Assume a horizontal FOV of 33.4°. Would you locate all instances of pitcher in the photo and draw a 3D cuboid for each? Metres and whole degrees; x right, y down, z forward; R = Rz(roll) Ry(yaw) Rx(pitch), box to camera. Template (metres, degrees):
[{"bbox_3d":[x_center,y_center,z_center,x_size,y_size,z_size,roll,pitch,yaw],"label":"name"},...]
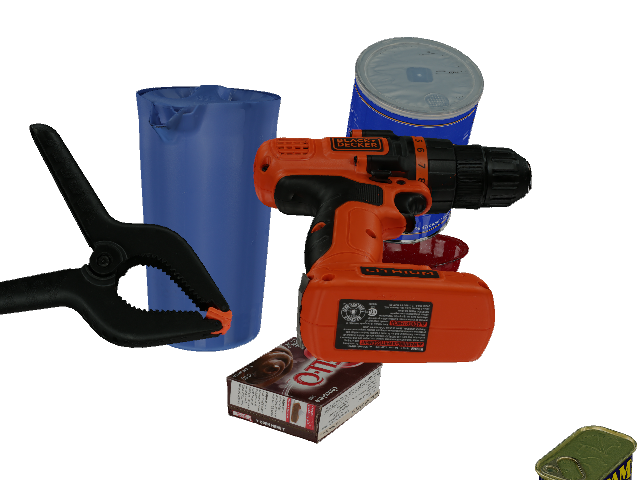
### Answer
[{"bbox_3d":[-0.102,-0.027,1.019,0.149,0.243,0.145,-3,16,-20],"label":"pitcher"}]

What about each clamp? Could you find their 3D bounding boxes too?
[{"bbox_3d":[-0.160,0.010,0.785,0.210,0.164,0.036,18,-19,-1],"label":"clamp"}]

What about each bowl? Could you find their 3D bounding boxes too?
[{"bbox_3d":[0.071,0.034,1.090,0.162,0.055,0.162,-3,13,0],"label":"bowl"}]

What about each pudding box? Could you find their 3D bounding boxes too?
[{"bbox_3d":[-0.012,0.123,0.894,0.090,0.039,0.113,12,21,27],"label":"pudding box"}]

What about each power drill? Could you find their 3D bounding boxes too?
[{"bbox_3d":[0.052,-0.004,0.647,0.184,0.057,0.187,-1,33,-3],"label":"power drill"}]

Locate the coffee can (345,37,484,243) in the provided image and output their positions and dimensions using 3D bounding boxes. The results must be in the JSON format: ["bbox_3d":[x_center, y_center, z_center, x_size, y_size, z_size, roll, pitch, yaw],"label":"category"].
[{"bbox_3d":[0.071,-0.082,0.887,0.102,0.140,0.103,4,44,-4],"label":"coffee can"}]

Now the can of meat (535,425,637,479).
[{"bbox_3d":[0.235,0.226,0.945,0.058,0.084,0.101,14,26,41],"label":"can of meat"}]
